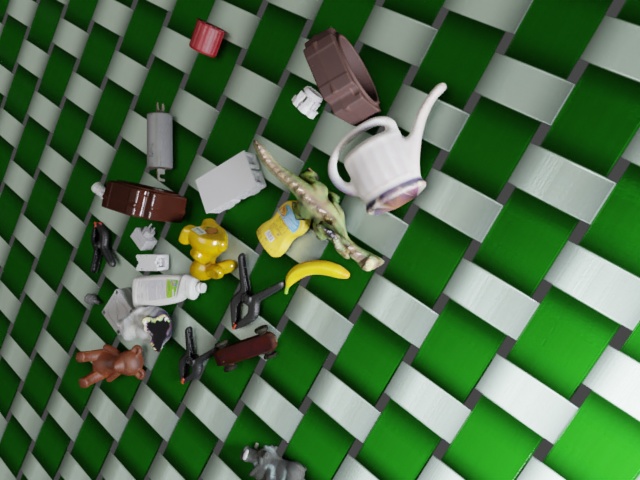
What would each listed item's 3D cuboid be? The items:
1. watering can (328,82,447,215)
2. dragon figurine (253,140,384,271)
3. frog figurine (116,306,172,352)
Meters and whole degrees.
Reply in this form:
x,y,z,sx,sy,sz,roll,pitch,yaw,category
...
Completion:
x,y,z,sx,sy,sz,roll,pitch,yaw,category
0.176,-0.198,1.201,0.344,0.104,0.226,-29,77,24,watering can
0.004,-0.060,1.187,0.122,0.405,0.247,-47,30,5,dragon figurine
-0.530,0.262,1.562,0.159,0.125,0.135,0,134,40,frog figurine
